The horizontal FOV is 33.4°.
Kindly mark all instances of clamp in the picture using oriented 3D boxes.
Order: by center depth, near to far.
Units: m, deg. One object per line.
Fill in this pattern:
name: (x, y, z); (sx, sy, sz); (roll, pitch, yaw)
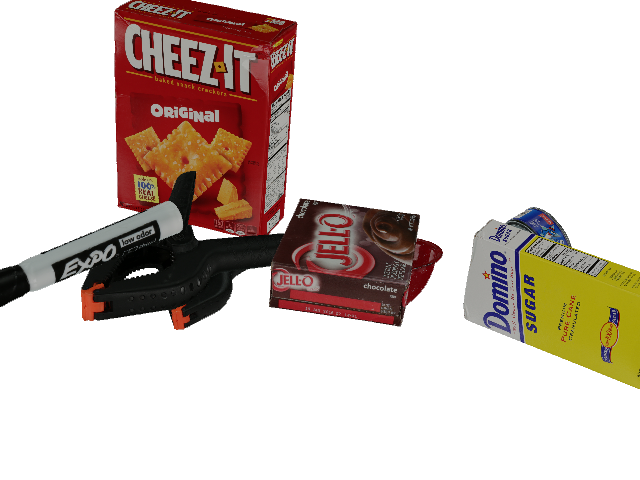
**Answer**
clamp: (-0.122, 0.006, 0.891); (0.165, 0.036, 0.209); (30, 41, 35)
clamp: (-0.123, 0.039, 1.241); (0.120, 0.039, 0.171); (-2, 39, 13)

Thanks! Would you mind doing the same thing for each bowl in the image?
bowl: (0.046, 0.037, 1.096); (0.162, 0.055, 0.162); (-2, 13, 0)

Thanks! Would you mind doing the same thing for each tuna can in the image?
tuna can: (0.247, 0.007, 1.220); (0.033, 0.086, 0.086); (-28, 10, -20)

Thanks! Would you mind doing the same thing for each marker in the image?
marker: (-0.128, 0.008, 0.566); (0.120, 0.020, 0.020); (-25, 13, -31)

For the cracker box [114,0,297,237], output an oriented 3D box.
cracker box: (-0.116, -0.118, 1.045); (0.164, 0.214, 0.072); (14, 32, 15)

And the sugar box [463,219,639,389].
sugar box: (0.214, 0.054, 0.930); (0.176, 0.093, 0.048); (19, 34, 25)

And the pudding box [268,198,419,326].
pudding box: (0.018, 0.013, 0.733); (0.090, 0.039, 0.113); (9, 24, 6)
